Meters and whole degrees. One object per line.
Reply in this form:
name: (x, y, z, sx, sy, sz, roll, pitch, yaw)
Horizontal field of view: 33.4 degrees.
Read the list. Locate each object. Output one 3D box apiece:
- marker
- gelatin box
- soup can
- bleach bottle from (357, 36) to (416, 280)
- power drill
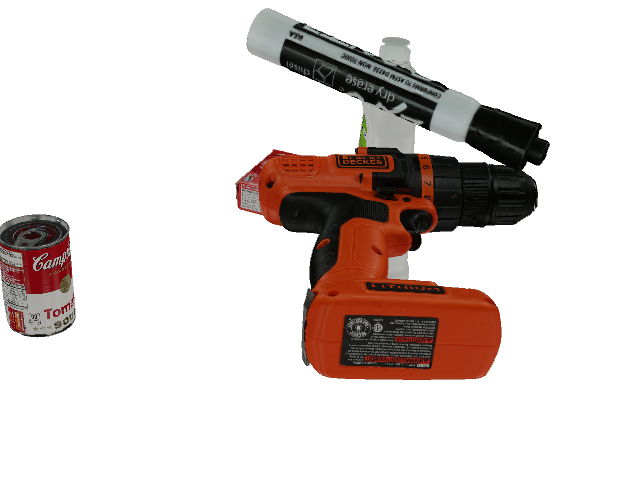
marker: (0.028, -0.056, 0.399, 0.121, 0.020, 0.020, 26, 7, 15)
gelatin box: (-0.016, -0.044, 0.896, 0.089, 0.030, 0.073, 14, 31, 19)
soup can: (-0.277, 0.035, 1.043, 0.068, 0.102, 0.068, 2, 28, -1)
bleach bottle: (0.067, -0.083, 1.106, 0.068, 0.251, 0.102, 1, 28, -8)
power drill: (0.055, 0.006, 0.644, 0.184, 0.057, 0.187, 0, 31, -3)
